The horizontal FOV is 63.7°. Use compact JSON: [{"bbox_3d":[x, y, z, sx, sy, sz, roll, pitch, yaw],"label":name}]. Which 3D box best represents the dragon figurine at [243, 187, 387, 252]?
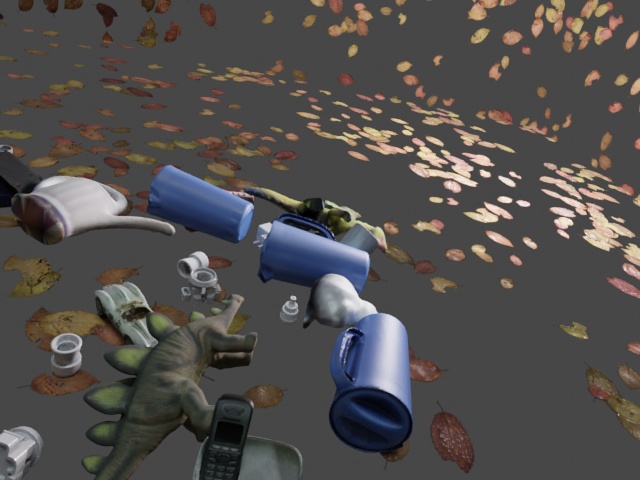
[{"bbox_3d":[0.004,-0.073,1.454,0.413,0.121,0.244,28,15,18],"label":"dragon figurine"}]

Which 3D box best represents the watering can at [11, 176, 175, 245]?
[{"bbox_3d":[-0.517,-0.060,1.146,0.349,0.102,0.228,24,32,19],"label":"watering can"}]

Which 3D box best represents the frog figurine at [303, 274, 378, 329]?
[{"bbox_3d":[0.058,0.139,1.068,0.159,0.122,0.138,9,8,13],"label":"frog figurine"}]
